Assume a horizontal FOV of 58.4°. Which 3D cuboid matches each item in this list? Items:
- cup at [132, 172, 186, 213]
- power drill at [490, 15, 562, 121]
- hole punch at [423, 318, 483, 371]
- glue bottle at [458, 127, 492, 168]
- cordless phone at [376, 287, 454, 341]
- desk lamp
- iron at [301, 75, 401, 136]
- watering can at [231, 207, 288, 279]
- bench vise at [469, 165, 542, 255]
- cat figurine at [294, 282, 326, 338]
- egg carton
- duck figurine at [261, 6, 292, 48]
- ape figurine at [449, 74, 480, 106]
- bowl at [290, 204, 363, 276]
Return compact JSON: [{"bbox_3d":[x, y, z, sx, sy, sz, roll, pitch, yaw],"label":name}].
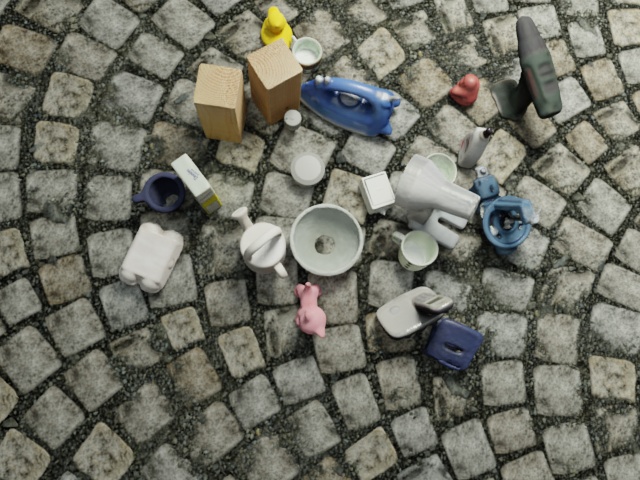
[{"bbox_3d":[-0.357,-0.094,1.293,0.118,0.095,0.092,-14,81,-7],"label":"cup"},{"bbox_3d":[0.484,-0.380,1.354,0.075,0.208,0.229,-21,82,-8],"label":"power drill"},{"bbox_3d":[0.300,0.237,1.291,0.108,0.091,0.101,24,79,0],"label":"hole punch"},{"bbox_3d":[0.366,-0.228,1.336,0.037,0.173,0.078,7,80,-3],"label":"glue bottle"},{"bbox_3d":[0.209,0.159,1.250,0.147,0.185,0.094,-29,83,-9],"label":"cordless phone"},{"bbox_3d":[0.259,-0.086,1.282,0.203,0.213,0.118,28,79,1],"label":"desk lamp"},{"bbox_3d":[0.064,-0.339,1.347,0.258,0.141,0.119,16,79,-2],"label":"iron"},{"bbox_3d":[-0.130,0.009,1.243,0.173,0.194,0.101,32,79,2],"label":"watering can"},{"bbox_3d":[0.403,-0.071,1.288,0.121,0.219,0.207,-41,85,-10],"label":"bench vise"},{"bbox_3d":[-0.022,0.155,1.266,0.067,0.117,0.128,-4,80,-5],"label":"cat figurine"},{"bbox_3d":[-0.375,0.039,1.281,0.107,0.069,0.150,22,79,-1],"label":"egg carton"},{"bbox_3d":[-0.105,-0.514,1.391,0.077,0.086,0.104,-11,81,-6],"label":"duck figurine"},{"bbox_3d":[0.361,-0.376,1.403,0.078,0.092,0.076,-13,81,-6],"label":"ape figurine"},{"bbox_3d":[0.012,0.005,1.317,0.167,0.074,0.167,1,80,-4],"label":"bowl"}]
